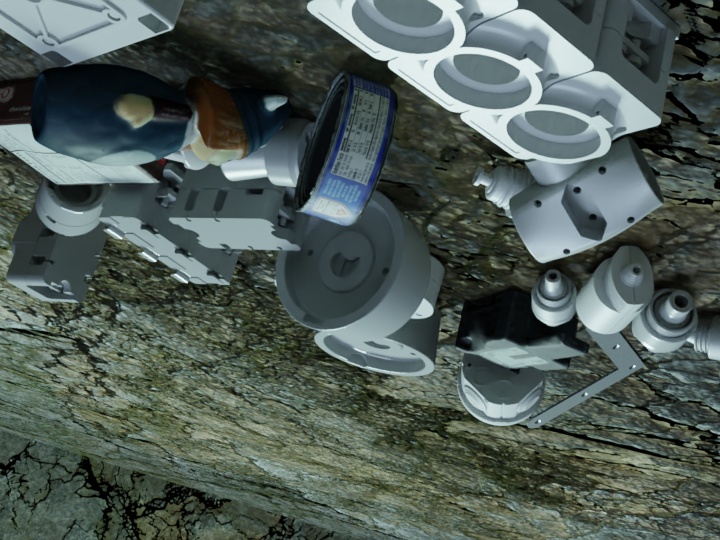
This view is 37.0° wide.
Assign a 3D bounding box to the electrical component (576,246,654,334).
[{"bbox_3d":[0.185,0.013,0.764,0.043,0.043,0.081,15,160,2],"label":"electrical component"}]

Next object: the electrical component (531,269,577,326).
[{"bbox_3d":[0.147,0.017,0.815,0.035,0.035,0.061,10,157,16],"label":"electrical component"}]

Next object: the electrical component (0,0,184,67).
[{"bbox_3d":[-0.154,-0.159,0.534,0.109,0.056,0.109,-5,152,43],"label":"electrical component"}]

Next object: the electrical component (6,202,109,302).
[{"bbox_3d":[-0.260,-0.022,0.927,0.056,0.089,0.050,1,156,33],"label":"electrical component"}]

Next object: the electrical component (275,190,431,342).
[{"bbox_3d":[0.000,0.000,0.778,0.108,0.108,0.060,1,162,34],"label":"electrical component"}]

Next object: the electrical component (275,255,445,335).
[{"bbox_3d":[-0.006,0.021,0.871,0.138,0.073,0.052,7,153,23],"label":"electrical component"}]

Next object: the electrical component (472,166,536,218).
[{"bbox_3d":[0.108,-0.045,0.669,0.078,0.040,0.040,20,160,-11],"label":"electrical component"}]

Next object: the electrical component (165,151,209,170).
[{"bbox_3d":[-0.124,-0.094,0.704,0.062,0.048,0.048,15,161,21],"label":"electrical component"}]

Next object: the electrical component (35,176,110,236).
[{"bbox_3d":[-0.227,-0.061,0.853,0.055,0.055,0.047,21,156,-14],"label":"electrical component"}]

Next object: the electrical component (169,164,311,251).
[{"bbox_3d":[-0.082,-0.050,0.770,0.089,0.055,0.050,2,156,32],"label":"electrical component"}]

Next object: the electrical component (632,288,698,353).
[{"bbox_3d":[0.226,0.033,0.787,0.043,0.043,0.062,14,159,4],"label":"electrical component"}]

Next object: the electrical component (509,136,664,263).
[{"bbox_3d":[0.120,-0.055,0.614,0.077,0.043,0.079,-28,103,23],"label":"electrical component"}]

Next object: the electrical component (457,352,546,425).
[{"bbox_3d":[0.129,0.096,0.973,0.080,0.080,0.051,12,155,10],"label":"electrical component"}]

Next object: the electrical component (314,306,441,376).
[{"bbox_3d":[0.020,0.046,0.945,0.108,0.060,0.108,13,160,5],"label":"electrical component"}]

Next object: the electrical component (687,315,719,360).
[{"bbox_3d":[0.268,0.051,0.815,0.061,0.035,0.035,8,159,26],"label":"electrical component"}]

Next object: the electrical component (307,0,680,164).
[{"bbox_3d":[0.063,-0.112,0.493,0.150,0.061,0.089,29,156,-33],"label":"electrical component"}]

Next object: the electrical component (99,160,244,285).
[{"bbox_3d":[-0.142,-0.038,0.837,0.079,0.063,0.121,1,156,33],"label":"electrical component"}]

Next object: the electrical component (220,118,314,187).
[{"bbox_3d":[-0.057,-0.078,0.697,0.055,0.045,0.045,7,159,20],"label":"electrical component"}]
